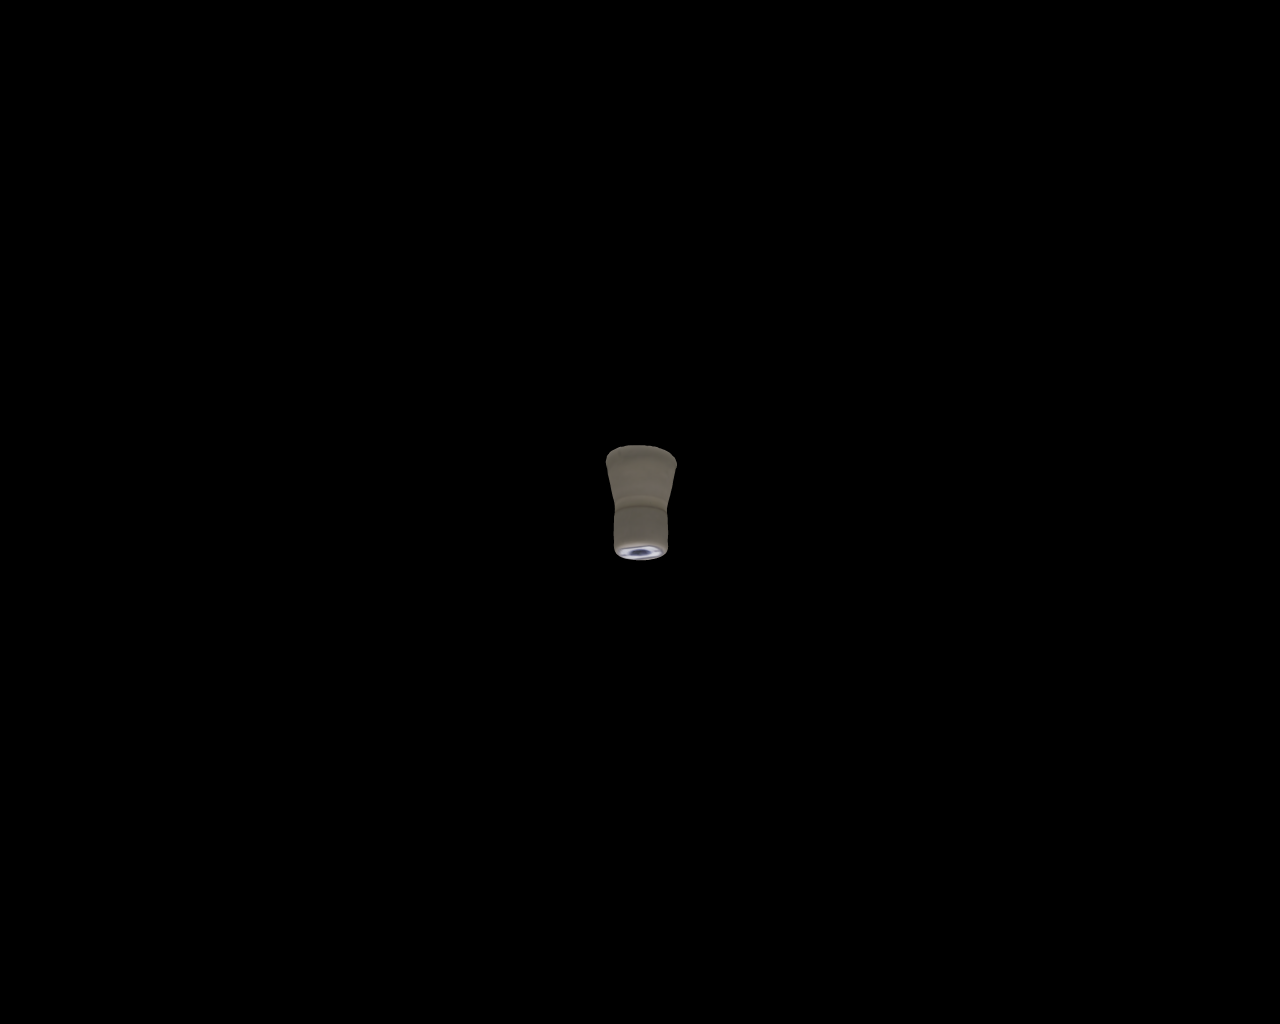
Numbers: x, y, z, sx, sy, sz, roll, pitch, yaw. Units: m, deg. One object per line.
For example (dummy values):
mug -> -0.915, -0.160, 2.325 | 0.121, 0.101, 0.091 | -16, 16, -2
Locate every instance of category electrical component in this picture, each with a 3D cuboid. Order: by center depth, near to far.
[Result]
electrical component -> 0.001, -0.003, 0.650 | 0.044, 0.065, 0.044 | 0, -22, 0
